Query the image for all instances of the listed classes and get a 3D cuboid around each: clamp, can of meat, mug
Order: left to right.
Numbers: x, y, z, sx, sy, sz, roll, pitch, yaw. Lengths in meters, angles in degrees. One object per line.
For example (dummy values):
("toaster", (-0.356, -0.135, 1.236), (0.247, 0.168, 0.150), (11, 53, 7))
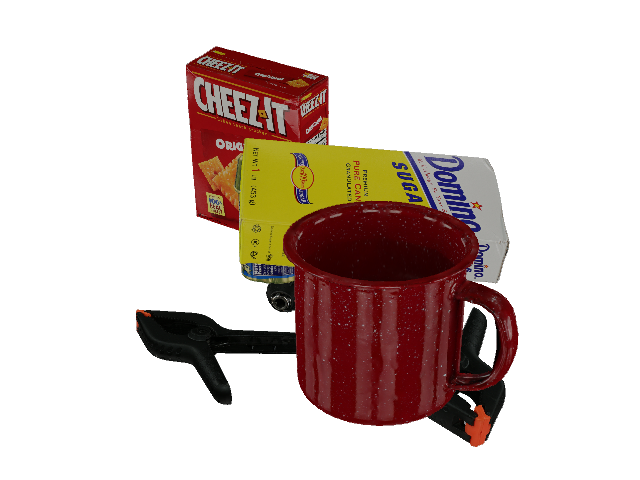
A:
("clamp", (-0.139, 0.126, 1.247), (0.210, 0.036, 0.164), (14, 24, 23))
("can of meat", (-0.043, -0.021, 0.916), (0.057, 0.084, 0.102), (-1, 24, -1))
("mug", (0.039, 0.038, 0.516), (0.117, 0.081, 0.093), (13, 28, 25))
("clamp", (0.114, 0.106, 0.901), (0.120, 0.039, 0.172), (-12, 35, -18))

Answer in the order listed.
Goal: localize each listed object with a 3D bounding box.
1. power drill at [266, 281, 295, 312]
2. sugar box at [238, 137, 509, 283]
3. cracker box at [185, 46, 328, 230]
("power drill", (0.046, 0.023, 1.143), (0.188, 0.057, 0.184), (4, 31, 14))
("sugar box", (0.033, -0.022, 0.724), (0.176, 0.048, 0.093), (2, 42, -4))
("cracker box", (-0.076, -0.108, 1.287), (0.164, 0.214, 0.072), (19, 39, 26))
